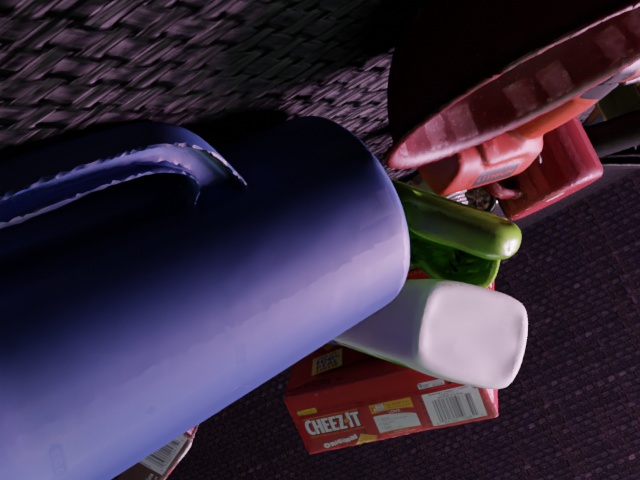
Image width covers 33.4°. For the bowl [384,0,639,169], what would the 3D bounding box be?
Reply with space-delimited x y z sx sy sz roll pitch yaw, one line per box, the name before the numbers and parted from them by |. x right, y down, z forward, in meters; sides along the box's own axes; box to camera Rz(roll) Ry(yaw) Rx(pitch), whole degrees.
bowl | 0.090 -0.092 0.477 0.162 0.055 0.162 -26 173 -4

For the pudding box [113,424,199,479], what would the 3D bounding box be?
pudding box | -0.139 0.173 0.913 0.114 0.039 0.090 -53 -171 26

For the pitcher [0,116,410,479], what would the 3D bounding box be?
pitcher | -0.078 0.022 0.488 0.242 0.145 0.149 -26 -174 -29

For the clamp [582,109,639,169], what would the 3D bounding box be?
clamp | 0.225 -0.074 0.904 0.210 0.036 0.164 -9 167 27

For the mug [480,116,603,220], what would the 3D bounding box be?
mug | 0.154 -0.065 0.805 0.117 0.081 0.093 -19 171 -43

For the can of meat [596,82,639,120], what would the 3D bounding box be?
can of meat | 0.292 -0.133 0.914 0.084 0.057 0.102 -23 172 -5

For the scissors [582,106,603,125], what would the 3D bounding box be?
scissors | 0.271 -0.119 1.078 0.096 0.016 0.201 -53 179 23

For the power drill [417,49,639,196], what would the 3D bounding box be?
power drill | 0.139 -0.091 0.658 0.184 0.057 0.188 -16 169 -39

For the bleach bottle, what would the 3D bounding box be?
bleach bottle | 0.039 0.060 0.825 0.102 0.068 0.251 17 173 -29

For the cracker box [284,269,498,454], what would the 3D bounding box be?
cracker box | 0.067 0.081 0.938 0.164 0.072 0.213 -15 -153 16
